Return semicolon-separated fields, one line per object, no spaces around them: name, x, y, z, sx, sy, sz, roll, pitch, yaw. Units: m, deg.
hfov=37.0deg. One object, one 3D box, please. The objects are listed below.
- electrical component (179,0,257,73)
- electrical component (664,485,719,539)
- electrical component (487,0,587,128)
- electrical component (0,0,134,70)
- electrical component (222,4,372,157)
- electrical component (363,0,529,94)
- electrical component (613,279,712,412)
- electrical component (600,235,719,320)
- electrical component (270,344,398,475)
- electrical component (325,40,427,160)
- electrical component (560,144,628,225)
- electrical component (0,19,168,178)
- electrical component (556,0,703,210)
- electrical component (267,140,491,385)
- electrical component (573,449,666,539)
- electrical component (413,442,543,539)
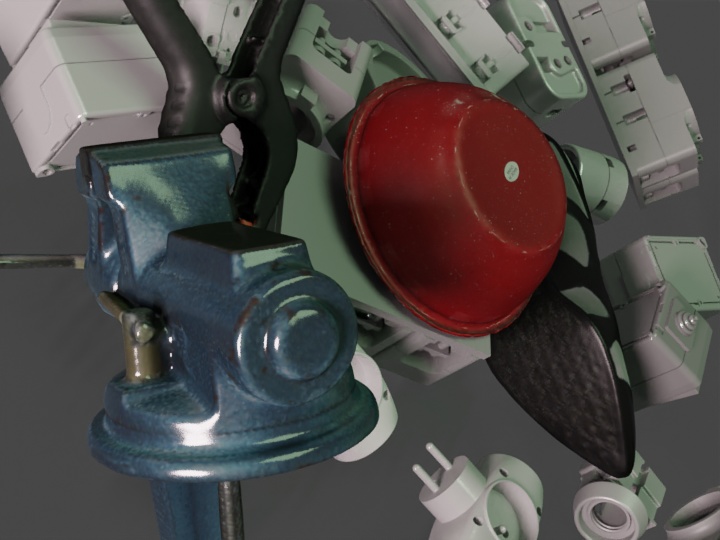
electrical component;-0.087;-0.148;0.635;0.042;0.064;0.081;7;103;-37
electrical component;0.239;0.197;0.694;0.186;0.105;0.060;-30;87;-47
electrical component;0.126;-0.161;0.842;0.054;0.059;0.095;-11;73;-44
electrical component;-0.153;-0.159;0.569;0.062;0.096;0.061;-18;75;-46
electrical component;-0.042;-0.102;0.637;0.050;0.089;0.055;34;47;-22
electrical component;0.062;-0.176;0.784;0.121;0.063;0.078;50;3;-7
electrical component;0.202;0.057;0.752;0.061;0.096;0.061;44;44;-13
electrical component;0.235;0.013;0.833;0.096;0.061;0.061;0;66;-41
electrical component;-0.029;0.074;0.573;0.079;0.044;0.077;-46;117;-23
electrical component;0.018;-0.087;0.697;0.108;0.060;0.108;40;27;-26
electrical component;0.170;-0.067;0.830;0.047;0.055;0.055;16;56;-29
electrical component;-0.133;-0.095;0.574;0.096;0.062;0.061;-16;77;-45
electrical component;0.224;-0.157;0.891;0.105;0.060;0.186;31;38;-69
electrical component;0.000;0.000;0.634;0.150;0.062;0.089;24;52;-30
electrical component;0.168;0.150;0.705;0.066;0.048;0.055;51;36;-5
electrical component;0.061;0.134;0.620;0.079;0.044;0.077;48;44;-7
